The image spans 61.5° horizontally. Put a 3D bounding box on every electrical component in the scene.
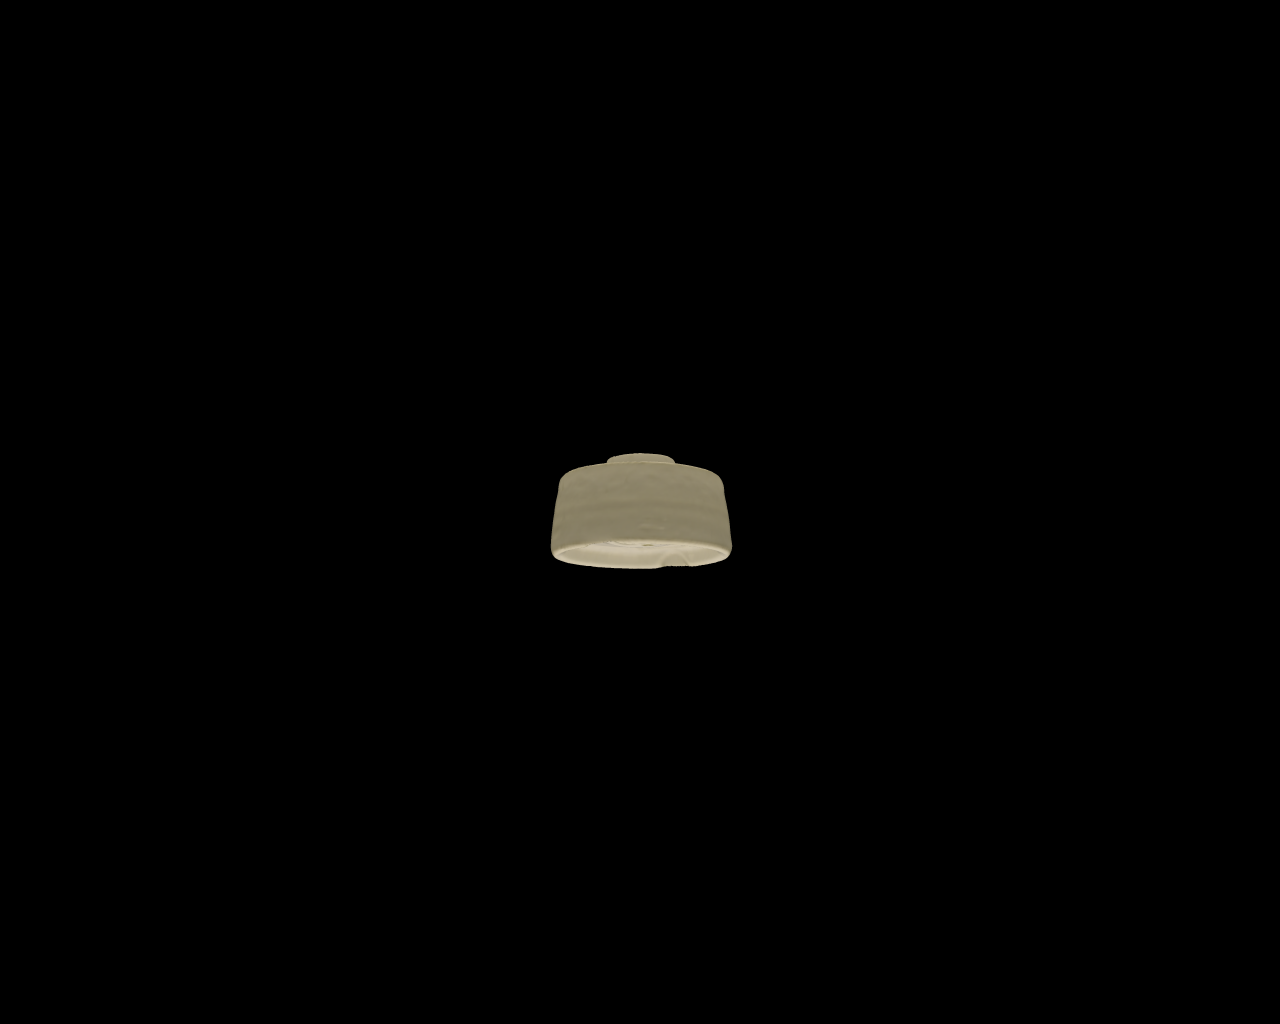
[{"bbox_3d":[0.001,-0.003,0.650,0.108,0.060,0.108,0,-11,0],"label":"electrical component"}]
